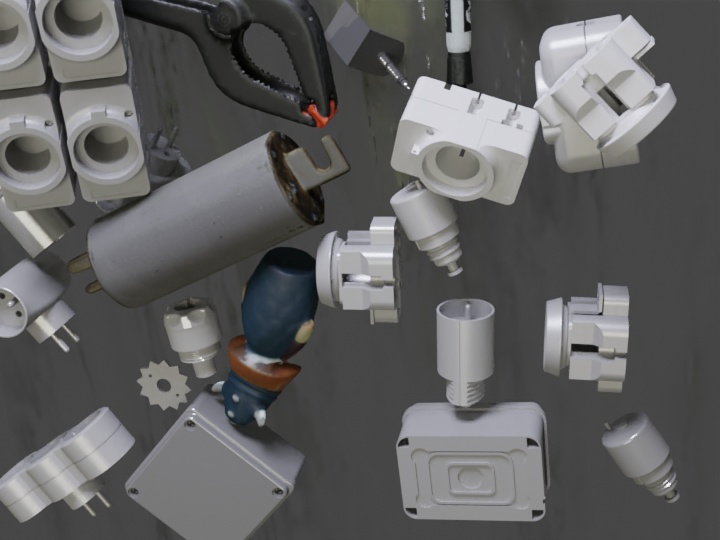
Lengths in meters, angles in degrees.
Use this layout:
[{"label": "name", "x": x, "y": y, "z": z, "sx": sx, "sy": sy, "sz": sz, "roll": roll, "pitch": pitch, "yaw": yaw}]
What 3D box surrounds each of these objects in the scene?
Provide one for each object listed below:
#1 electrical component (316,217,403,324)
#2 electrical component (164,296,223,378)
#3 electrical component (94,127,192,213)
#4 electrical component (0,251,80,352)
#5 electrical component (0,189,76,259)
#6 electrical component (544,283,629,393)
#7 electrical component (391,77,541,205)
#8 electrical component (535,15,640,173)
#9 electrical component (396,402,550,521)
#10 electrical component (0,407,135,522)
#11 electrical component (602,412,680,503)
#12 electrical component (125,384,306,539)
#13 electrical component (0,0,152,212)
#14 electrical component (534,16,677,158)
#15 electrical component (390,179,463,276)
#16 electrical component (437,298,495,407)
[{"label": "electrical component", "x": 0.000, "y": 0.000, "z": 0.801, "sx": 0.057, "sy": 0.058, "sz": 0.078, "roll": 1, "pitch": 112, "yaw": 9}, {"label": "electrical component", "x": -0.131, "y": 0.056, "z": 0.861, "sx": 0.043, "sy": 0.043, "sz": 0.062, "roll": -6, "pitch": 111, "yaw": 15}, {"label": "electrical component", "x": -0.172, "y": -0.085, "z": 0.887, "sx": 0.043, "sy": 0.077, "sz": 0.079, "roll": 45, "pitch": 121, "yaw": 23}, {"label": "electrical component", "x": -0.256, "y": 0.032, "z": 0.861, "sx": 0.043, "sy": 0.077, "sz": 0.079, "roll": -36, "pitch": 101, "yaw": 23}, {"label": "electrical component", "x": -0.267, "y": -0.053, "z": 0.847, "sx": 0.043, "sy": 0.043, "sz": 0.081, "roll": -35, "pitch": 101, "yaw": 23}, {"label": "electrical component", "x": 0.164, "y": 0.049, "z": 0.785, "sx": 0.057, "sy": 0.058, "sz": 0.078, "roll": 2, "pitch": 113, "yaw": 9}, {"label": "electrical component", "x": 0.072, "y": -0.086, "z": 0.741, "sx": 0.089, "sy": 0.055, "sz": 0.050, "roll": 18, "pitch": 141, "yaw": 5}, {"label": "electrical component", "x": 0.151, "y": -0.116, "z": 0.720, "sx": 0.059, "sy": 0.053, "sz": 0.095, "roll": -7, "pitch": 110, "yaw": 15}, {"label": "electrical component", "x": 0.090, "y": 0.148, "z": 0.842, "sx": 0.113, "sy": 0.057, "sz": 0.078, "roll": -2, "pitch": 111, "yaw": 13}, {"label": "electrical component", "x": -0.247, "y": 0.182, "z": 0.934, "sx": 0.138, "sy": 0.052, "sz": 0.073, "roll": -33, "pitch": 102, "yaw": 22}, {"label": "electrical component", "x": 0.218, "y": 0.144, "z": 0.821, "sx": 0.040, "sy": 0.040, "sz": 0.078, "roll": -32, "pitch": 102, "yaw": 22}, {"label": "electrical component", "x": -0.121, "y": 0.171, "z": 0.899, "sx": 0.109, "sy": 0.056, "sz": 0.108, "roll": 39, "pitch": 115, "yaw": -5}, {"label": "electrical component", "x": -0.213, "y": -0.135, "z": 0.749, "sx": 0.105, "sy": 0.060, "sz": 0.186, "roll": -8, "pitch": 127, "yaw": -6}, {"label": "electrical component", "x": 0.156, "y": -0.107, "z": 0.661, "sx": 0.057, "sy": 0.058, "sz": 0.078, "roll": 45, "pitch": 114, "yaw": -5}, {"label": "electrical component", "x": 0.053, "y": -0.032, "z": 0.785, "sx": 0.040, "sy": 0.040, "sz": 0.078, "roll": -22, "pitch": 106, "yaw": 20}, {"label": "electrical component", "x": 0.080, "y": 0.067, "z": 0.818, "sx": 0.043, "sy": 0.043, "sz": 0.081, "roll": 2, "pitch": 112, "yaw": 12}]
